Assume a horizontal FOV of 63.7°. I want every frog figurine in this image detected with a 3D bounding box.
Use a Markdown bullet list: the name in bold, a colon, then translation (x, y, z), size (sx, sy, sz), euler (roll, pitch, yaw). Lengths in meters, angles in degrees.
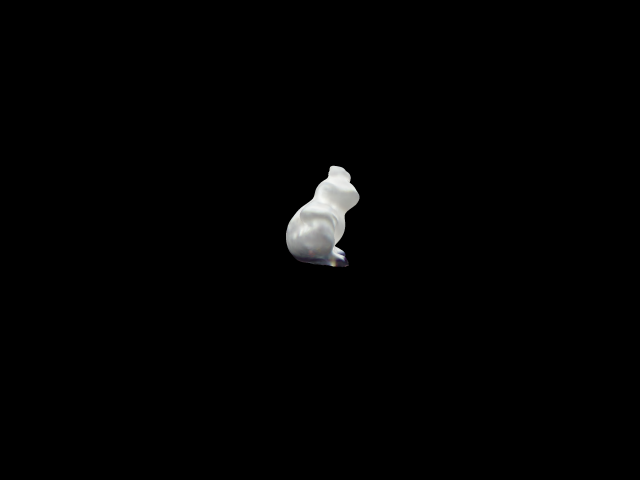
- **frog figurine**: translation (0.003, -0.043, 0.850), size (0.122, 0.159, 0.138), euler (1, 5, 16)
